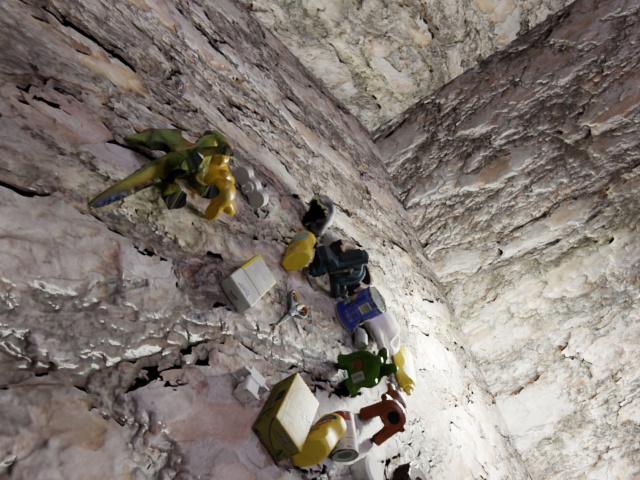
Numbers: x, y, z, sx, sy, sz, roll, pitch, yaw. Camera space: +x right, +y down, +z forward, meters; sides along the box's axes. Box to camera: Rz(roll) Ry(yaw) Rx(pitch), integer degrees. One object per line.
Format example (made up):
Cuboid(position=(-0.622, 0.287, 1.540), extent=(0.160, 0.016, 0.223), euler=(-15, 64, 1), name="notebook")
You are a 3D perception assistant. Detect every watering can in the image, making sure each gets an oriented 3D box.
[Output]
Cuboid(position=(0.210, 0.313, 1.818), extent=(0.224, 0.103, 0.351), euler=(57, 20, -3), name="watering can")

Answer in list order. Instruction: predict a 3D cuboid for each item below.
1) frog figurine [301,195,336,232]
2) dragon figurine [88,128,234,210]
Cuboid(position=(0.006, -0.097, 1.917), extent=(0.159, 0.123, 0.138), euler=(12, 82, -75), name="frog figurine")
Cuboid(position=(-0.355, -0.182, 1.164), extent=(0.414, 0.119, 0.246), euler=(-19, 41, -39), name="dragon figurine")
